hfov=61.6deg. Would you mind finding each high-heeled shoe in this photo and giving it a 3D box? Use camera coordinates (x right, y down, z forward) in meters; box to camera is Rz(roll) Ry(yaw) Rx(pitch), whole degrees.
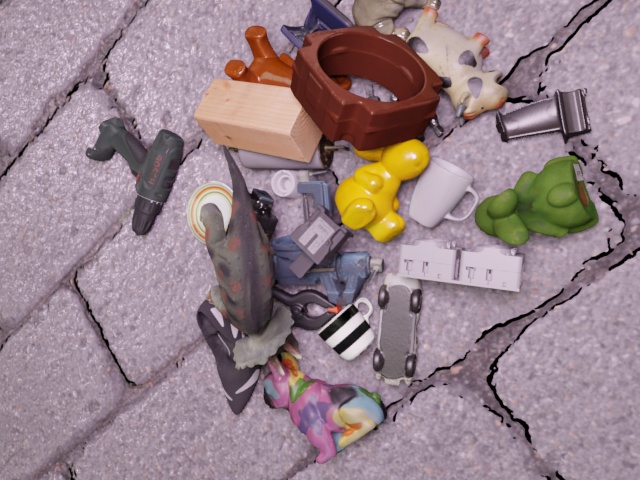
[{"bbox_3d":[-0.185,0.229,1.037,0.086,0.145,0.248,-2,89,24],"label":"high-heeled shoe"}]

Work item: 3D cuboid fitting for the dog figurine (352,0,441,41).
[{"bbox_3d":[0.098,-0.409,0.874,0.172,0.190,0.121,-43,76,20],"label":"dog figurine"}]

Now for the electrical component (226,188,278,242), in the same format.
[{"bbox_3d":[-0.131,-0.028,1.023,0.134,0.058,0.115,-67,30,16],"label":"electrical component"}]

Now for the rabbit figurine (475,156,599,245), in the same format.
[{"bbox_3d":[0.318,-0.041,0.828,0.170,0.159,0.121,-20,94,37],"label":"rabbit figurine"}]

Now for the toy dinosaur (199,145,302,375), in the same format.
[{"bbox_3d":[-0.117,0.065,0.872,0.192,0.131,0.404,48,153,43],"label":"toy dinosaur"}]

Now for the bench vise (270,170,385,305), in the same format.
[{"bbox_3d":[0.003,-0.005,0.961,0.224,0.129,0.240,1,103,30],"label":"bench vise"}]

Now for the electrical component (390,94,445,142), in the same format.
[{"bbox_3d":[0.159,-0.211,0.932,0.078,0.045,0.102,-27,81,23],"label":"electrical component"}]

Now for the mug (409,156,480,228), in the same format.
[{"bbox_3d":[0.207,-0.069,0.903,0.110,0.081,0.107,36,116,17],"label":"mug"}]

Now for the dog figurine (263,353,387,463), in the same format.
[{"bbox_3d":[-0.006,0.281,0.986,0.191,0.108,0.219,-43,73,19],"label":"dog figurine"}]

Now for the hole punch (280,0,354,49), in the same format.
[{"bbox_3d":[0.004,-0.352,0.951,0.142,0.115,0.092,42,94,15],"label":"hole punch"}]

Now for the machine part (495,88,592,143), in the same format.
[{"bbox_3d":[0.353,-0.191,0.856,0.139,0.039,0.084,-7,94,21],"label":"machine part"}]

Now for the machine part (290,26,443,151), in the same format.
[{"bbox_3d":[0.070,-0.239,0.842,0.201,0.201,0.087,56,150,26],"label":"machine part"}]

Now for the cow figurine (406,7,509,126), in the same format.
[{"bbox_3d":[0.221,-0.277,0.883,0.195,0.085,0.127,38,99,15],"label":"cow figurine"}]

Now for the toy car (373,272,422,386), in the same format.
[{"bbox_3d":[0.138,0.157,0.948,0.074,0.056,0.201,6,95,17],"label":"toy car"}]

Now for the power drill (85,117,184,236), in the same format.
[{"bbox_3d":[-0.404,-0.152,1.154,0.207,0.086,0.232,36,103,22],"label":"power drill"}]

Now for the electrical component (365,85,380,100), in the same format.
[{"bbox_3d":[0.081,-0.232,0.977,0.063,0.021,0.094,-9,89,23],"label":"electrical component"}]

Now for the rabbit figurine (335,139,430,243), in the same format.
[{"bbox_3d":[0.114,-0.103,0.899,0.173,0.122,0.162,-48,32,30],"label":"rabbit figurine"}]

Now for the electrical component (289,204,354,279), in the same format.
[{"bbox_3d":[-0.011,0.008,0.882,0.119,0.047,0.075,-45,69,7],"label":"electrical component"}]

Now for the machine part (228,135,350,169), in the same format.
[{"bbox_3d":[-0.064,-0.171,1.010,0.243,0.079,0.079,4,93,23],"label":"machine part"}]

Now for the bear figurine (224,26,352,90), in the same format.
[{"bbox_3d":[-0.052,-0.293,0.976,0.196,0.131,0.120,22,76,27],"label":"bear figurine"}]
